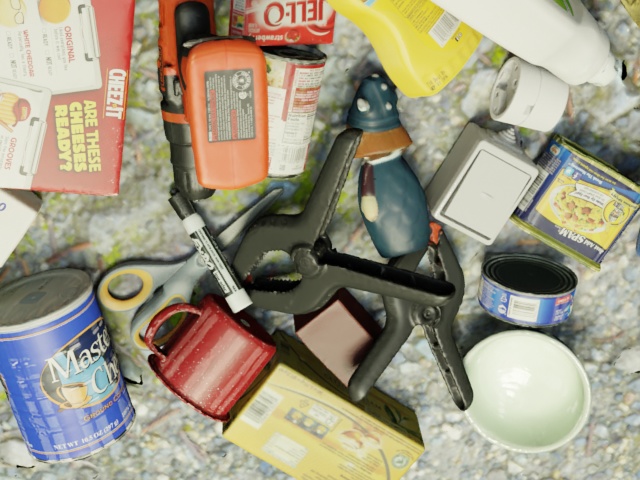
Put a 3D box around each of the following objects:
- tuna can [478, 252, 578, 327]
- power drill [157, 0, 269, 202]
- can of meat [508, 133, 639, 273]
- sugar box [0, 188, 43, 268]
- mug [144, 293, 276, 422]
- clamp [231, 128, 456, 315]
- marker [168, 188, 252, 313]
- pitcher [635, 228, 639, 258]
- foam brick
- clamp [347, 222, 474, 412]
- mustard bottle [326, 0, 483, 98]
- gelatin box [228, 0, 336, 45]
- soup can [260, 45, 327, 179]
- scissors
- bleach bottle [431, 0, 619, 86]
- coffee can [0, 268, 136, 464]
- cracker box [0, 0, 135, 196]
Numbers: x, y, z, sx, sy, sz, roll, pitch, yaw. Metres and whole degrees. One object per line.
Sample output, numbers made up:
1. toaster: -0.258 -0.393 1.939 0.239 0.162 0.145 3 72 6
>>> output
1. tuna can: 0.184 0.044 0.953 0.086 0.086 0.034 3 114 -5
2. power drill: -0.088 -0.099 0.821 0.057 0.188 0.184 -9 111 -16
3. can of meat: 0.226 -0.034 0.940 0.102 0.057 0.084 28 106 -15
4. sugar box: -0.326 0.013 0.926 0.093 0.048 0.176 34 103 -16
5. mug: -0.101 0.096 0.948 0.117 0.093 0.081 36 95 -29
6. clamp: -0.006 0.001 0.904 0.210 0.036 0.164 -15 107 33
7. marker: -0.097 0.008 0.931 0.020 0.020 0.121 -31 89 9
8. pitcher: 0.351 -0.084 0.867 0.144 0.149 0.243 -2 109 -41
9. foam brick: 0.019 0.084 0.977 0.053 0.051 0.078 -37 110 12
10. clamp: 0.098 0.073 0.954 0.120 0.039 0.171 17 86 -25
11. mustard bottle: 0.047 -0.208 0.832 0.191 0.058 0.096 45 71 -26
12. gelatin box: -0.027 -0.193 0.848 0.089 0.030 0.073 -7 114 -34
13. soup can: -0.036 -0.109 0.883 0.068 0.068 0.102 8 112 -8
14. scissors: -0.125 0.012 0.956 0.096 0.016 0.202 30 107 -15
15. bleach bottle: 0.150 -0.183 0.820 0.250 0.102 0.068 28 128 -35
16. coffee can: -0.231 0.110 0.942 0.103 0.103 0.140 -13 113 1
17. cracker box: -0.261 -0.126 0.833 0.213 0.072 0.164 3 107 -18
